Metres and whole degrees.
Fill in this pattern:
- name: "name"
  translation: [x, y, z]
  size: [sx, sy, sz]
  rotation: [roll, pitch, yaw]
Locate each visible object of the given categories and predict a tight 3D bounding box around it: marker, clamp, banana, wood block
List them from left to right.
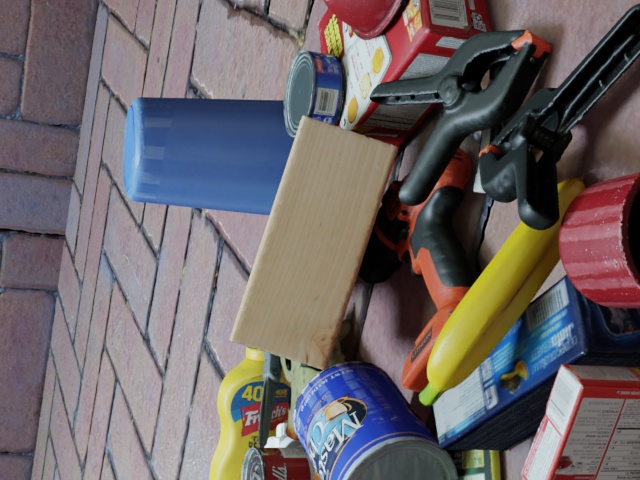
- name: "wood block"
  translation: [-0.006, 0.001, 0.966]
  size: [0.090, 0.091, 0.206]
  rotation: [-131, 59, -86]
- name: "clamp"
  translation: [0.108, -0.121, 0.872]
  size: [0.172, 0.039, 0.120]
  rotation: [-42, 58, 27]
- name: "marker"
  translation: [0.143, -0.099, 0.879]
  size: [0.020, 0.020, 0.121]
  rotation: [-164, 80, -67]
- name: "banana"
  translation: [0.127, 0.028, 0.732]
  size: [0.197, 0.037, 0.070]
  rotation: [-52, 2, -8]
- name: "clamp"
  translation: [0.153, -0.065, 0.754]
  size: [0.164, 0.036, 0.210]
  rotation: [-59, 6, -15]

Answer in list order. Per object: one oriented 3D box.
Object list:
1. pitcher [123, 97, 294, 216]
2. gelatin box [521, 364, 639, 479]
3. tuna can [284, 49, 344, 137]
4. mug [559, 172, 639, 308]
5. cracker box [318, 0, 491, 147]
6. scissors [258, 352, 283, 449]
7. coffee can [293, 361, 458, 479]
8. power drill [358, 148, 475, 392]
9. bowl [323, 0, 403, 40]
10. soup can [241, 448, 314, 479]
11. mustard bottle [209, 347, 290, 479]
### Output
- name: "pitcher"
  translation: [-0.083, -0.094, 1.133]
  size: [0.149, 0.242, 0.145]
  rotation: [154, 117, -72]
- name: "gelatin box"
  translation: [0.177, 0.124, 0.681]
  size: [0.030, 0.073, 0.089]
  rotation: [-125, 44, -59]
- name: "tuna can"
  translation: [-0.007, -0.142, 1.048]
  size: [0.086, 0.033, 0.086]
  rotation: [-175, 90, -70]
- name: "mug"
  translation: [0.203, -0.010, 0.642]
  size: [0.117, 0.093, 0.082]
  rotation: [-57, 12, -14]
- name: "cracker box"
  translation: [0.073, -0.195, 1.001]
  size: [0.214, 0.072, 0.164]
  rotation: [130, 140, -56]
- name: "scissors"
  translation: [-0.039, 0.147, 1.164]
  size: [0.016, 0.096, 0.202]
  rotation: [-33, 47, 31]
- name: "coffee can"
  translation: [0.044, 0.181, 0.917]
  size: [0.140, 0.102, 0.103]
  rotation: [-129, 48, -63]
- name: "power drill"
  translation: [0.088, 0.035, 0.933]
  size: [0.185, 0.057, 0.187]
  rotation: [120, 146, -47]
- name: "bowl"
  translation: [0.034, -0.261, 0.942]
  size: [0.162, 0.055, 0.162]
  rotation: [-172, 90, -70]
- name: "soup can"
  translation: [-0.023, 0.248, 1.097]
  size: [0.069, 0.102, 0.068]
  rotation: [-175, 90, -68]
- name: "mustard bottle"
  translation: [-0.072, 0.200, 1.234]
  size: [0.058, 0.096, 0.191]
  rotation: [-174, 89, -68]
